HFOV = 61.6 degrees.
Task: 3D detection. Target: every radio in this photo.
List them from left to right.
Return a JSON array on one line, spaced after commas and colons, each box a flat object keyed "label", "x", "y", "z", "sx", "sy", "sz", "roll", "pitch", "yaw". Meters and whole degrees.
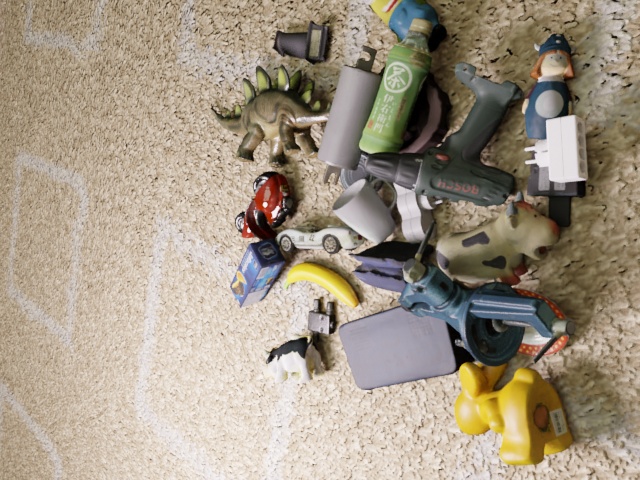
[{"label": "radio", "x": 0.150, "y": 0.182, "z": 0.953, "sx": 0.230, "sy": 0.073, "sz": 0.131, "roll": -25, "pitch": 77, "yaw": 40}]

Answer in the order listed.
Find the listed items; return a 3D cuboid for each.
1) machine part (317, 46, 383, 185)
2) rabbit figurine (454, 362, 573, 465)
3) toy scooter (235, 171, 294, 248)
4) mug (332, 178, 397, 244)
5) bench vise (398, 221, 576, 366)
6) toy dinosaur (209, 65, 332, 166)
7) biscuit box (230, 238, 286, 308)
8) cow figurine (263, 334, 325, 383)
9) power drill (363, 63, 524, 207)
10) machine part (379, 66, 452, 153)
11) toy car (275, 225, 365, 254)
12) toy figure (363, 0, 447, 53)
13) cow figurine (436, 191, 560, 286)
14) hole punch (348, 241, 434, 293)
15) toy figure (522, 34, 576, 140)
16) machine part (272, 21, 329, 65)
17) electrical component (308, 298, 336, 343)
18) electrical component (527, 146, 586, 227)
[{"label": "machine part", "x": 0.053, "y": -0.212, "z": 0.939, "sx": 0.079, "sy": 0.079, "sz": 0.243, "roll": 28, "pitch": 109, "yaw": 36}, {"label": "rabbit figurine", "x": 0.270, "y": 0.259, "z": 0.829, "sx": 0.173, "sy": 0.122, "sz": 0.162, "roll": -30, "pitch": 78, "yaw": 57}, {"label": "toy scooter", "x": -0.109, "y": -0.049, "z": 1.161, "sx": 0.135, "sy": 0.075, "sz": 0.183, "roll": 53, "pitch": 125, "yaw": 25}, {"label": "mug", "x": 0.094, "y": -0.054, "z": 0.976, "sx": 0.109, "sy": 0.107, "sz": 0.081, "roll": -43, "pitch": 17, "yaw": -2}, {"label": "bench vise", "x": 0.229, "y": 0.094, "z": 0.746, "sx": 0.223, "sy": 0.129, "sz": 0.241, "roll": 52, "pitch": 157, "yaw": -18}, {"label": "toy dinosaur", "x": -0.110, "y": -0.259, "z": 1.140, "sx": 0.472, "sy": 0.105, "sz": 0.198, "roll": 3, "pitch": 87, "yaw": 44}, {"label": "biscuit box", "x": -0.138, "y": 0.073, "z": 1.156, "sx": 0.063, "sy": 0.059, "sz": 0.202, "roll": 61, "pitch": 147, "yaw": 20}, {"label": "cow figurine", "x": -0.069, "y": 0.250, "z": 1.138, "sx": 0.167, "sy": 0.068, "sz": 0.098, "roll": -14, "pitch": 86, "yaw": 45}, {"label": "power drill", "x": 0.206, "y": -0.163, "z": 0.834, "sx": 0.232, "sy": 0.086, "sz": 0.207, "roll": 22, "pitch": 93, "yaw": 4}, {"label": "machine part", "x": 0.144, "y": -0.221, "z": 0.950, "sx": 0.180, "sy": 0.056, "sz": 0.179, "roll": 2, "pitch": 94, "yaw": 39}, {"label": "toy car", "x": -0.002, "y": -0.003, "z": 1.071, "sx": 0.202, "sy": 0.073, "sz": 0.056, "roll": 1, "pitch": 96, "yaw": 40}, {"label": "toy figure", "x": 0.143, "y": -0.393, "z": 0.929, "sx": 0.082, "sy": 0.089, "sz": 0.180, "roll": -41, "pitch": 74, "yaw": 3}, {"label": "cow figurine", "x": 0.268, "y": 0.006, "z": 0.823, "sx": 0.195, "sy": 0.085, "sz": 0.127, "roll": -16, "pitch": 102, "yaw": 41}, {"label": "hole punch", "x": 0.130, "y": 0.057, "z": 0.941, "sx": 0.142, "sy": 0.116, "sz": 0.092, "roll": 11, "pitch": 107, "yaw": 40}, {"label": "toy figure", "x": 0.338, "y": -0.224, "z": 0.785, "sx": 0.058, "sy": 0.064, "sz": 0.154, "roll": -141, "pitch": 54, "yaw": -74}, {"label": "machine part", "x": -0.038, "y": -0.406, "z": 1.110, "sx": 0.139, "sy": 0.039, "sz": 0.084, "roll": 14, "pitch": 109, "yaw": 37}, {"label": "electrical component", "x": 0.005, "y": 0.169, "z": 1.107, "sx": 0.063, "sy": 0.021, "sz": 0.094, "roll": 8, "pitch": 97, "yaw": 39}, {"label": "electrical component", "x": 0.347, "y": -0.080, "z": 0.789, "sx": 0.075, "sy": 0.047, "sz": 0.119, "roll": 8, "pitch": 96, "yaw": 40}]
